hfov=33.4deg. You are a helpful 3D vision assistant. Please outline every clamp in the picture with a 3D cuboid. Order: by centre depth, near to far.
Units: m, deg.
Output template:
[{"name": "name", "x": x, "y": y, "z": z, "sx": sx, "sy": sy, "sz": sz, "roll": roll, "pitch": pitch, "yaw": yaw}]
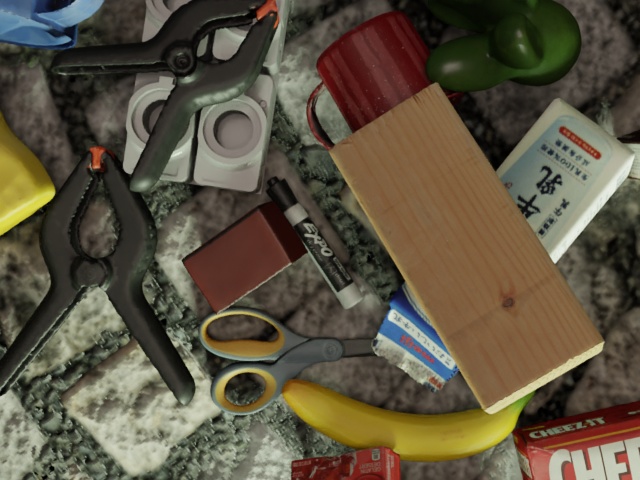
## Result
[{"name": "clamp", "x": -0.099, "y": -0.115, "z": 0.783, "sx": 0.171, "sy": 0.039, "sz": 0.120, "roll": -25, "pitch": 91, "yaw": 1}, {"name": "clamp", "x": -0.168, "y": 0.033, "z": 0.848, "sx": 0.164, "sy": 0.036, "sz": 0.210, "roll": 9, "pitch": 88, "yaw": 4}]

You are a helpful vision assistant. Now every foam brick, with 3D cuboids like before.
[{"name": "foam brick", "x": -0.057, "y": 0.012, "z": 0.832, "sx": 0.078, "sy": 0.053, "sz": 0.051, "roll": -34, "pitch": 89, "yaw": 16}]

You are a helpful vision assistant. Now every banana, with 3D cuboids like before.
[{"name": "banana", "x": 0.068, "y": 0.143, "z": 0.845, "sx": 0.198, "sy": 0.037, "sz": 0.069, "roll": 0, "pitch": 101, "yaw": 0}]

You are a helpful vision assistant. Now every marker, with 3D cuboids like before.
[{"name": "marker", "x": -0.006, "y": 0.001, "z": 0.855, "sx": 0.020, "sy": 0.020, "sz": 0.121, "roll": -34, "pitch": 90, "yaw": 1}]

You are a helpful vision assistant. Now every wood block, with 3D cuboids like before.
[{"name": "wood block", "x": 0.101, "y": 0.008, "z": 0.741, "sx": 0.091, "sy": 0.090, "sz": 0.206, "roll": -31, "pitch": 74, "yaw": 6}]

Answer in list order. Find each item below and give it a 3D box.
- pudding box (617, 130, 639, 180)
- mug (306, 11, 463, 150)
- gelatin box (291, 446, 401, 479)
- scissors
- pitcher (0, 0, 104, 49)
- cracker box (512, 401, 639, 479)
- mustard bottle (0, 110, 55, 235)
[{"name": "pudding box", "x": 0.283, "y": -0.074, "z": 0.803, "sx": 0.090, "sy": 0.113, "sz": 0.039, "roll": -19, "pitch": 94, "yaw": 1}, {"name": "mug", "x": 0.041, "y": -0.115, "z": 0.824, "sx": 0.117, "sy": 0.093, "sz": 0.081, "roll": -32, "pitch": 85, "yaw": 23}, {"name": "gelatin box", "x": 0.019, "y": 0.202, "z": 0.820, "sx": 0.089, "sy": 0.030, "sz": 0.073, "roll": -15, "pitch": 59, "yaw": 29}, {"name": "scissors", "x": -0.002, "y": 0.106, "z": 0.859, "sx": 0.201, "sy": 0.016, "sz": 0.096, "roll": 12, "pitch": 92, "yaw": 0}, {"name": "pitcher", "x": -0.219, "y": -0.272, "z": 0.800, "sx": 0.149, "sy": 0.145, "sz": 0.243, "roll": 11, "pitch": 88, "yaw": -14}, {"name": "cracker box", "x": 0.256, "y": 0.239, "z": 0.829, "sx": 0.164, "sy": 0.072, "sz": 0.214, "roll": -13, "pitch": 90, "yaw": 0}, {"name": "mustard bottle", "x": -0.295, "y": -0.093, "z": 0.838, "sx": 0.096, "sy": 0.058, "sz": 0.191, "roll": -31, "pitch": 90, "yaw": 18}]
